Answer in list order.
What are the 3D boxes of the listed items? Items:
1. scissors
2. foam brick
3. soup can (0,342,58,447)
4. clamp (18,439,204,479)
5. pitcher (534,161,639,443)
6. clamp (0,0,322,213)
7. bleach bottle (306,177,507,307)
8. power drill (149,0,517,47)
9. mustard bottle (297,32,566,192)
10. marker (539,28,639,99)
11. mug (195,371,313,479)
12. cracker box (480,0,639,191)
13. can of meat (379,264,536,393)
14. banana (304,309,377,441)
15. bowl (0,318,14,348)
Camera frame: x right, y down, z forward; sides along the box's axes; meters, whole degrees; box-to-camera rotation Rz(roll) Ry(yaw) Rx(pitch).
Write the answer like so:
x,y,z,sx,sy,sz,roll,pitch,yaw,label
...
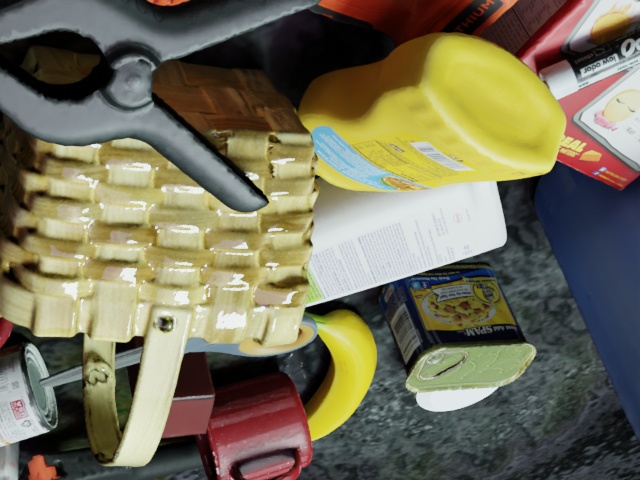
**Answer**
x,y,z,sx,sy,sz,roll,pitch,yaw,label
-0.088,0.077,0.736,0.202,0.016,0.096,-26,144,24,scissors
-0.112,0.099,0.784,0.053,0.078,0.051,-3,140,-17,foam brick
-0.247,0.118,0.759,0.102,0.068,0.068,-17,143,-4,soup can
-0.174,0.190,0.863,0.164,0.036,0.210,-22,163,-3,clamp
0.242,0.032,0.716,0.149,0.243,0.144,-30,141,14,pitcher
-0.085,-0.068,0.491,0.171,0.039,0.120,-1,109,-18,clamp
-0.005,0.001,0.723,0.251,0.068,0.102,-19,141,4,bleach bottle
0.017,-0.155,0.517,0.187,0.057,0.185,10,152,-30,power drill
0.041,-0.063,0.604,0.096,0.058,0.192,26,165,-26,mustard bottle
0.179,-0.108,0.581,0.121,0.020,0.020,-23,142,5,marker
-0.052,0.161,0.860,0.081,0.117,0.093,-14,120,-15,mug
0.197,-0.140,0.627,0.163,0.072,0.214,18,129,-38,cracker box
0.104,0.067,0.830,0.102,0.084,0.057,-1,139,-22,can of meat
0.011,0.112,0.890,0.069,0.037,0.198,2,139,-1,banana
-0.271,0.031,0.650,0.162,0.055,0.162,-12,142,-9,bowl
